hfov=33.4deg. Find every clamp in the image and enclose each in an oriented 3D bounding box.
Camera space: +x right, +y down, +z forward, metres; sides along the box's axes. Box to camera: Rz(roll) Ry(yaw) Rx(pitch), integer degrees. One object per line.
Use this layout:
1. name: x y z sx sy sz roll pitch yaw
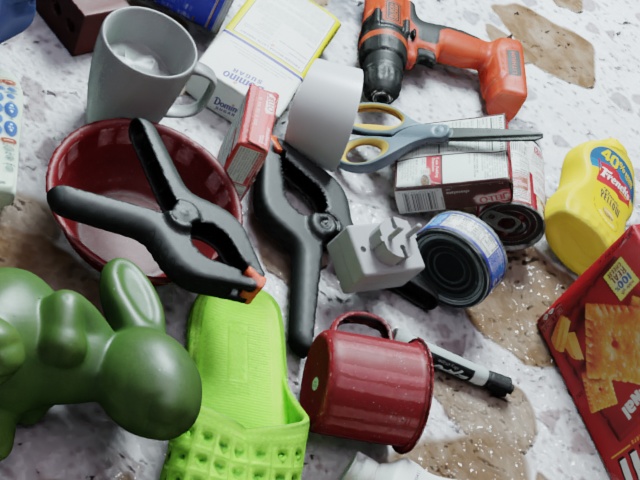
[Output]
1. clamp: -0.006 0.001 0.937 0.164 0.036 0.210 -25 74 -40
2. clamp: -0.110 -0.021 0.817 0.171 0.039 0.120 35 52 -9

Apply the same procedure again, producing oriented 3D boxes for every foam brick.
1. foam brick: -0.220 -0.216 0.975 0.051 0.053 0.078 -27 70 -40

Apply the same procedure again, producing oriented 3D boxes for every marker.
1. marker: 0.117 0.108 0.935 0.121 0.020 0.020 25 47 -11

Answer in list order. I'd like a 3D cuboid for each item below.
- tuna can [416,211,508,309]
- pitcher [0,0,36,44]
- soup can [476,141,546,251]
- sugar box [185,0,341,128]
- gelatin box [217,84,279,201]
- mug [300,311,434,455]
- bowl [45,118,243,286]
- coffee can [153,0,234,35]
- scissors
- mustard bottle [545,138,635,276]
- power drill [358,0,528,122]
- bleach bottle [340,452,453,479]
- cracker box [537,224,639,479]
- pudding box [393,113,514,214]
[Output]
1. tuna can: 0.123 0.019 0.963 0.086 0.086 0.033 44 48 7
2. pitcher: -0.351 -0.164 0.821 0.145 0.149 0.242 47 49 -10
3. soup can: 0.190 -0.049 1.065 0.068 0.069 0.102 21 48 -14
4. sugar box: -0.053 -0.182 1.047 0.093 0.048 0.176 33 50 -3
5. gelatin box: -0.066 -0.079 0.929 0.030 0.089 0.073 20 48 -14
6. mug: 0.034 0.106 0.843 0.081 0.093 0.117 11 52 -15
7. bowl: -0.146 -0.020 0.861 0.162 0.055 0.162 15 50 -19
8. coffee can: -0.140 -0.277 1.031 0.140 0.103 0.102 26 47 -9
9. scissors: 0.100 -0.088 1.013 0.202 0.016 0.096 17 58 28
10. mustard bottle: 0.292 -0.050 1.126 0.096 0.058 0.191 47 43 -16
11. power drill: 0.129 -0.190 1.147 0.187 0.057 0.184 19 48 -16
12. bleach bottle: 0.131 0.233 0.816 0.251 0.068 0.102 31 29 1
13. cracker box: 0.293 0.116 0.929 0.072 0.164 0.214 -4 57 -29
14. pudding box: 0.129 -0.074 1.032 0.113 0.039 0.090 -4 49 12
